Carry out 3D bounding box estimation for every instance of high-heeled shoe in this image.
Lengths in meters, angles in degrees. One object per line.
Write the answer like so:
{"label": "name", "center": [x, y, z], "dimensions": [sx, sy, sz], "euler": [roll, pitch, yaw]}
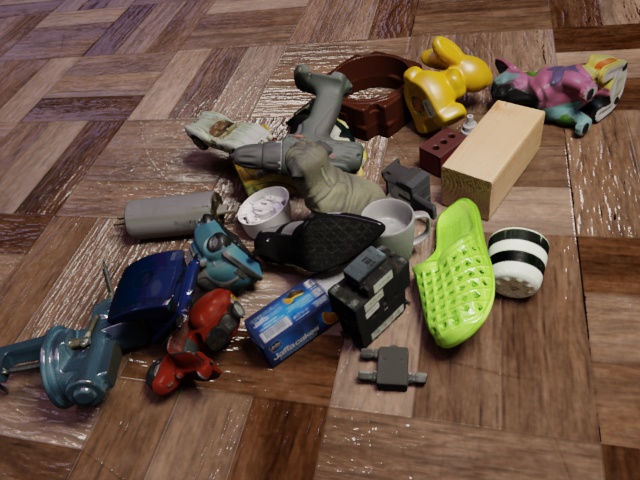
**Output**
{"label": "high-heeled shoe", "center": [-0.002, -0.003, 0.849], "dimensions": [0.249, 0.086, 0.145], "euler": [-9, 7, 22]}

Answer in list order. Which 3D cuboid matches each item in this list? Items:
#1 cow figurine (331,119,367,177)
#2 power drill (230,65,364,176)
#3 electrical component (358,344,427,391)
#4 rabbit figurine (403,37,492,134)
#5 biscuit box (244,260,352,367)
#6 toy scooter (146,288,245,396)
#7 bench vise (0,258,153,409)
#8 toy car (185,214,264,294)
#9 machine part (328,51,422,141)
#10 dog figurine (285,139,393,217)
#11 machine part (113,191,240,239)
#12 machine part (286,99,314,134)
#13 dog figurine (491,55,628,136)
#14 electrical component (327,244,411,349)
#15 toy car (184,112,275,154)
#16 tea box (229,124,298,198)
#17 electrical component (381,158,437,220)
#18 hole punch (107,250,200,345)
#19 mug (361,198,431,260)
{"label": "cow figurine", "center": [0.040, -0.178, 1.041], "dimensions": [0.098, 0.068, 0.167], "euler": [-41, 68, -19]}
{"label": "power drill", "center": [-0.030, -0.210, 0.969], "dimensions": [0.232, 0.086, 0.207], "euler": [10, 66, 1]}
{"label": "electrical component", "center": [0.101, 0.174, 0.739], "dimensions": [0.094, 0.021, 0.063], "euler": [0, 47, 14]}
{"label": "rabbit figurine", "center": [0.252, -0.308, 1.053], "dimensions": [0.173, 0.122, 0.162], "euler": [-27, 88, -10]}
{"label": "biscuit box", "center": [-0.012, 0.101, 0.807], "dimensions": [0.203, 0.062, 0.059], "euler": [-33, 49, -16]}
{"label": "toy scooter", "center": [-0.166, 0.147, 0.772], "dimensions": [0.135, 0.075, 0.184], "euler": [-7, 42, 54]}
{"label": "bench vise", "center": [-0.386, 0.162, 0.808], "dimensions": [0.241, 0.128, 0.224], "euler": [-11, 43, -2]}
{"label": "toy car", "center": [-0.173, 0.034, 0.886], "dimensions": [0.103, 0.109, 0.162], "euler": [-47, 42, -2]}
{"label": "machine part", "center": [0.110, -0.315, 1.150], "dimensions": [0.201, 0.087, 0.201], "euler": [31, 60, 35]}
{"label": "dog figurine", "center": [0.039, -0.093, 0.888], "dimensions": [0.172, 0.190, 0.121], "euler": [-25, 47, -12]}
{"label": "machine part", "center": [-0.268, -0.045, 0.997], "dimensions": [0.243, 0.079, 0.079], "euler": [-4, 47, 9]}
{"label": "machine part", "center": [-0.047, -0.233, 1.130], "dimensions": [0.084, 0.039, 0.139], "euler": [-20, 42, 42]}
{"label": "dog figurine", "center": [0.445, -0.301, 1.042], "dimensions": [0.191, 0.108, 0.219], "euler": [-38, 48, -20]}
{"label": "electrical component", "center": [0.073, 0.074, 0.762], "dimensions": [0.058, 0.134, 0.115], "euler": [32, 59, 35]}
{"label": "toy car", "center": [-0.177, -0.201, 1.039], "dimensions": [0.202, 0.056, 0.073], "euler": [22, 57, 32]}
{"label": "tea box", "center": [-0.119, -0.148, 1.061], "dimensions": [0.098, 0.068, 0.170], "euler": [-21, 45, -6]}
{"label": "electrical component", "center": [0.164, -0.083, 0.927], "dimensions": [0.048, 0.074, 0.119], "euler": [-40, 47, -21]}
{"label": "hole punch", "center": [-0.242, 0.076, 0.791], "dimensions": [0.116, 0.092, 0.142], "euler": [-39, 31, 34]}
{"label": "mug", "center": [0.119, -0.005, 0.843], "dimensions": [0.110, 0.107, 0.081], "euler": [-18, 47, -8]}
